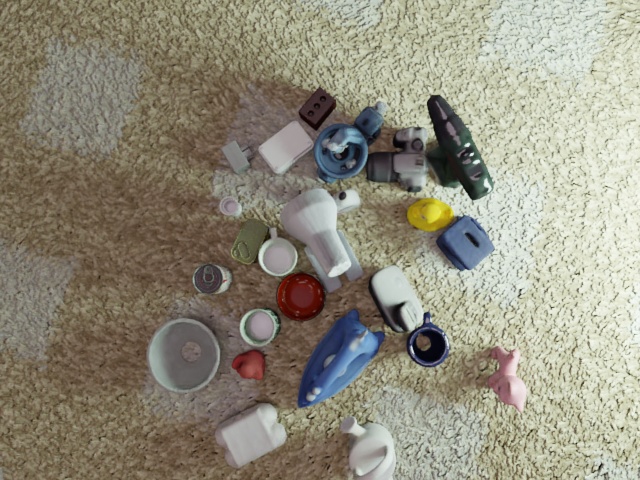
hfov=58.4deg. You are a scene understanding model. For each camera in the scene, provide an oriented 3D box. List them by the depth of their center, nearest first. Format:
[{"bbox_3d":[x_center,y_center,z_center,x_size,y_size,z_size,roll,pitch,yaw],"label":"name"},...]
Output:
[{"bbox_3d":[0.173,-0.182,1.289,0.136,0.101,0.143,0,86,4],"label":"camera"}]

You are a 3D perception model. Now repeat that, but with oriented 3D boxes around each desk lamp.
[{"bbox_3d":[0.011,0.004,1.230,0.118,0.213,0.203,-29,85,1],"label":"desk lamp"}]

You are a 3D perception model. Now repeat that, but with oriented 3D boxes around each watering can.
[{"bbox_3d":[0.104,0.455,1.206,0.173,0.194,0.101,34,89,5],"label":"watering can"}]

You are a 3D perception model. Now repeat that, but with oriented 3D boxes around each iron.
[{"bbox_3d":[0.029,0.280,1.248,0.118,0.141,0.258,39,89,5],"label":"iron"}]

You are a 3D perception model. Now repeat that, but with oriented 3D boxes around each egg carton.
[{"bbox_3d":[-0.156,0.436,1.285,0.150,0.069,0.107,-29,85,1],"label":"egg carton"}]

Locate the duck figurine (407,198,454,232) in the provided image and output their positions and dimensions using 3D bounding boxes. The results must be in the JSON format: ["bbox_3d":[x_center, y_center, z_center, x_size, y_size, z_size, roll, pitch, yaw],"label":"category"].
[{"bbox_3d":[0.250,-0.060,1.284,0.104,0.086,0.077,3,86,4],"label":"duck figurine"}]

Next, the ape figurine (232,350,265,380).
[{"bbox_3d":[-0.159,0.286,1.283,0.076,0.092,0.078,-45,85,0],"label":"ape figurine"}]

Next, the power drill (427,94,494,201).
[{"bbox_3d":[0.284,-0.186,1.229,0.075,0.208,0.229,-31,85,1],"label":"power drill"}]

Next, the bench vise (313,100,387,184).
[{"bbox_3d":[0.058,-0.229,1.239,0.121,0.220,0.207,23,88,5],"label":"bench vise"}]

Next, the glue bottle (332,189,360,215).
[{"bbox_3d":[0.050,-0.087,1.254,0.078,0.173,0.037,-25,85,2],"label":"glue bottle"}]

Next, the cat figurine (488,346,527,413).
[{"bbox_3d":[0.410,0.300,1.236,0.067,0.118,0.128,5,87,4],"label":"cat figurine"}]

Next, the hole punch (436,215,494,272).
[{"bbox_3d":[0.324,0.004,1.274,0.101,0.091,0.108,-41,85,0],"label":"hole punch"}]

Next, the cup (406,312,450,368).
[{"bbox_3d":[0.233,0.216,1.263,0.091,0.095,0.118,-2,86,3],"label":"cup"}]

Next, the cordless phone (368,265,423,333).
[{"bbox_3d":[0.165,0.129,1.228,0.094,0.185,0.147,-31,85,1],"label":"cordless phone"}]

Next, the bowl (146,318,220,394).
[{"bbox_3d":[-0.301,0.259,1.302,0.167,0.075,0.167,0,86,3],"label":"bowl"}]
